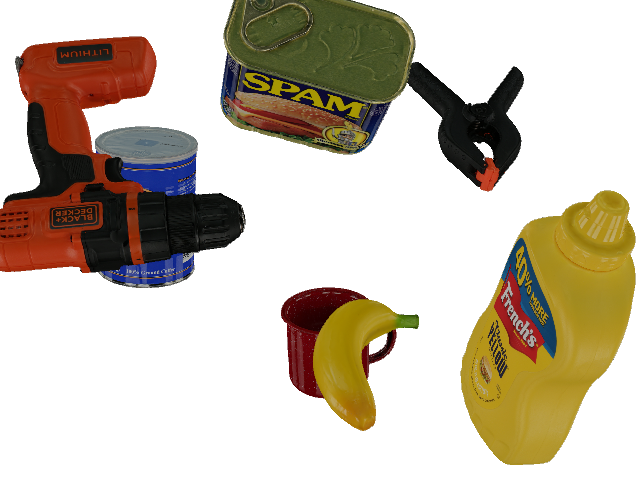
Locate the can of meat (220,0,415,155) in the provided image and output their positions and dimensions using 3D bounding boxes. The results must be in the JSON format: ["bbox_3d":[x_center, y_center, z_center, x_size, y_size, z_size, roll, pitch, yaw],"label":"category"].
[{"bbox_3d":[-0.006,-0.095,0.610,0.102,0.057,0.084,15,-20,-4],"label":"can of meat"}]

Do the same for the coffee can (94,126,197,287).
[{"bbox_3d":[-0.179,-0.036,1.099,0.103,0.140,0.103,3,23,-2],"label":"coffee can"}]

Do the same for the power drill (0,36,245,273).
[{"bbox_3d":[-0.155,-0.065,0.794,0.184,0.187,0.057,-5,-32,-7],"label":"power drill"}]

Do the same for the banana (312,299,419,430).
[{"bbox_3d":[0.029,0.086,0.837,0.070,0.037,0.197,7,22,14],"label":"banana"}]

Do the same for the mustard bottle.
[{"bbox_3d":[0.135,0.043,0.619,0.058,0.096,0.192,1,-42,-13],"label":"mustard bottle"}]

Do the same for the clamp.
[{"bbox_3d":[0.140,-0.119,1.037,0.120,0.039,0.171,4,44,4],"label":"clamp"}]

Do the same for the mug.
[{"bbox_3d":[0.020,0.103,1.075,0.117,0.081,0.093,-8,27,-13],"label":"mug"}]
